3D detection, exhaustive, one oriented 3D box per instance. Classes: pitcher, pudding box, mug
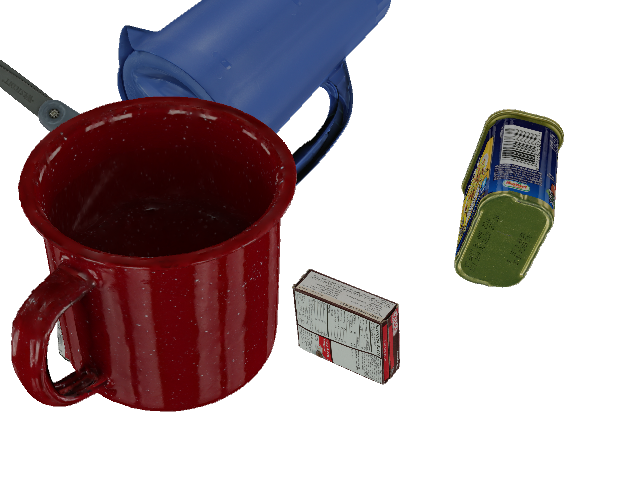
[{"bbox_3d":[-0.040,-0.161,0.915,0.145,0.149,0.242,24,56,31],"label":"pitcher"},{"bbox_3d":[0.027,0.089,1.108,0.114,0.090,0.039,20,44,27],"label":"pudding box"},{"bbox_3d":[-0.062,0.014,0.378,0.093,0.081,0.117,23,46,21],"label":"mug"}]

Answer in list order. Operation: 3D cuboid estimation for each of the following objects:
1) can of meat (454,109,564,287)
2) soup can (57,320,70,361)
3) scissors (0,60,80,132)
[{"bbox_3d":[0.133,-0.027,0.763,0.057,0.084,0.102,14,-40,0],"label":"can of meat"},{"bbox_3d":[-0.239,0.070,1.107,0.068,0.102,0.068,4,21,-2],"label":"soup can"},{"bbox_3d":[-0.166,-0.057,0.663,0.202,0.096,0.016,22,-15,6],"label":"scissors"}]
